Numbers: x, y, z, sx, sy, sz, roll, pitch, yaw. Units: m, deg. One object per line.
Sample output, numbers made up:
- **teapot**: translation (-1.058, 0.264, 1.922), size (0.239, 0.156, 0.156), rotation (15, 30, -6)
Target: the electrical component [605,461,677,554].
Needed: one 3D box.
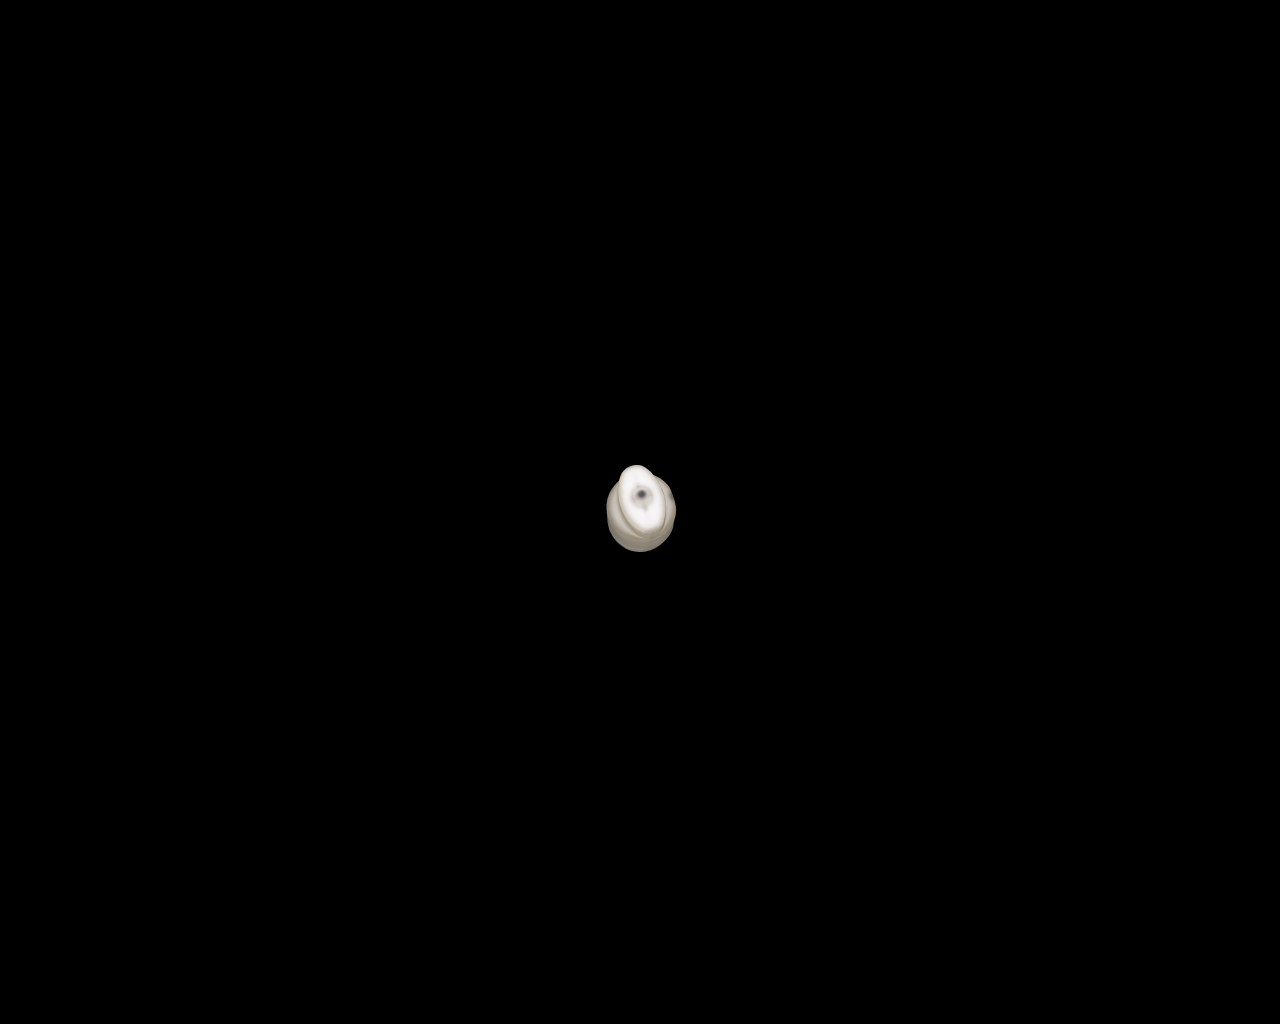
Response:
- **electrical component**: translation (0.001, -0.003, 0.650), size (0.043, 0.043, 0.081), rotation (0, -12, 0)
